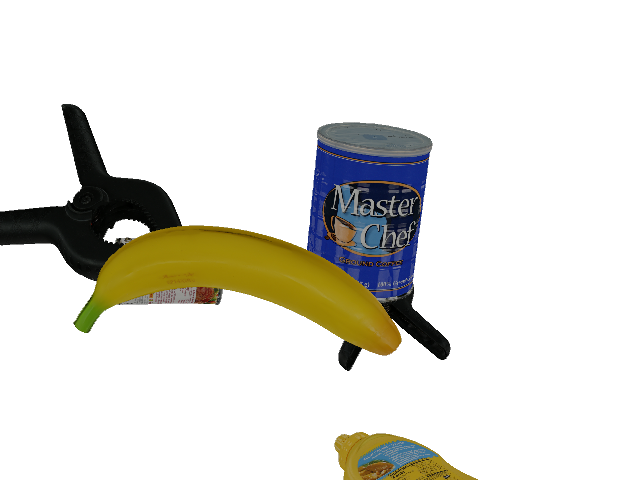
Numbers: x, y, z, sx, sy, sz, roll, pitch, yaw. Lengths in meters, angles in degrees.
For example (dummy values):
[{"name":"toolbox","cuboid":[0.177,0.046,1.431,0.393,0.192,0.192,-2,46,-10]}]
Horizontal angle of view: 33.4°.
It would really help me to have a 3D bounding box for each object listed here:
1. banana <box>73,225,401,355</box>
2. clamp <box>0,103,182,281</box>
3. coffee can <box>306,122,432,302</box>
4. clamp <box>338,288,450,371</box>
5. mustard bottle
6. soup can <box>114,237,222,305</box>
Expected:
[{"name":"banana","cuboid":[-0.048,0.027,0.641,0.198,0.070,0.037,5,18,3]},{"name":"clamp","cuboid":[-0.179,-0.030,0.843,0.210,0.164,0.036,19,-33,21]},{"name":"coffee can","cuboid":[0.041,-0.027,0.965,0.103,0.140,0.103,5,18,-2]},{"name":"clamp","cuboid":[0.080,0.075,1.188,0.120,0.171,0.039,4,-43,-4]},{"name":"mustard bottle","cuboid":[0.077,0.223,0.967,0.096,0.058,0.192,-17,27,-33]},{"name":"soup can","cuboid":[-0.152,0.031,1.062,0.102,0.068,0.069,0,0,-14]}]
